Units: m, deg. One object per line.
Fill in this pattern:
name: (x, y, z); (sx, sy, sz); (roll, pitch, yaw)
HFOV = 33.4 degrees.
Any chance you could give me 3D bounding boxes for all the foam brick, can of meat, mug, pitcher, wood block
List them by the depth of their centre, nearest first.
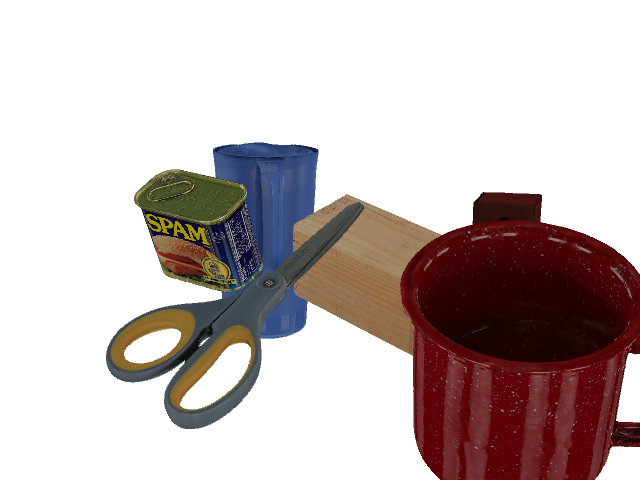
mug: (0.090, 0.052, 0.423); (0.117, 0.081, 0.093); (7, 36, 14)
foam brick: (0.156, 0.002, 0.895); (0.053, 0.078, 0.051); (3, 15, 17)
can of meat: (-0.105, -0.007, 0.940); (0.102, 0.084, 0.057); (14, 44, 31)
wood block: (0.077, 0.040, 1.071); (0.206, 0.091, 0.090); (26, 40, 35)
pitcher: (-0.070, -0.001, 1.356); (0.145, 0.243, 0.148); (10, 15, 37)

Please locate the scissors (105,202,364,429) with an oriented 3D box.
scissors: (-0.050, 0.030, 0.623); (0.096, 0.016, 0.201); (10, 40, 18)
